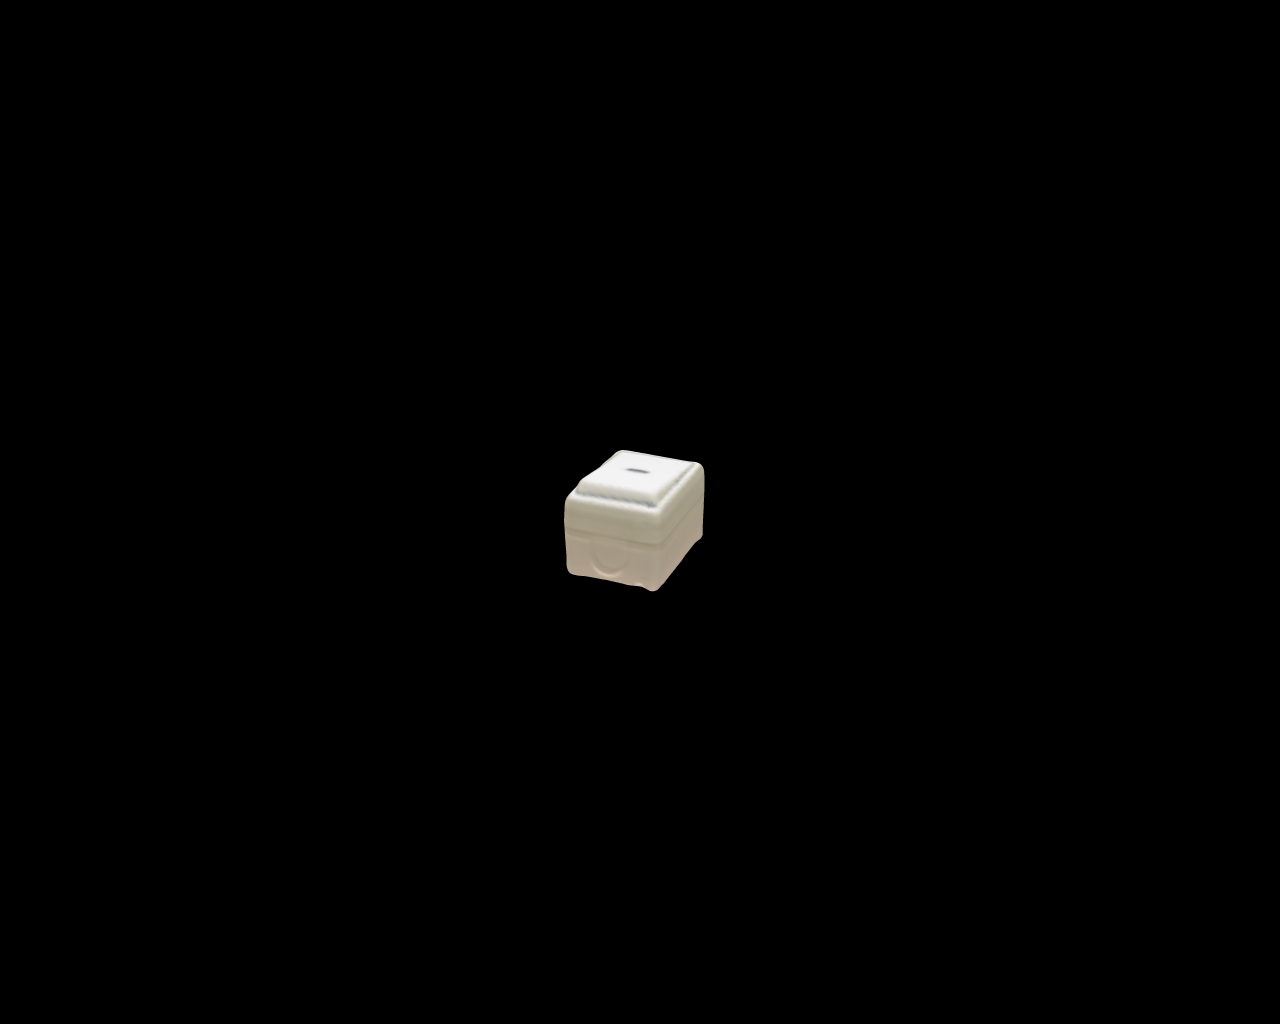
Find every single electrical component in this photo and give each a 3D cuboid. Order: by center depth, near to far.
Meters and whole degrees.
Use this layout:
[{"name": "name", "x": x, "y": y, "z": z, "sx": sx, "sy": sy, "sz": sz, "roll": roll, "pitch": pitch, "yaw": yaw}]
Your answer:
[{"name": "electrical component", "x": 0.001, "y": -0.003, "z": 0.650, "sx": 0.062, "sy": 0.061, "sz": 0.096, "roll": 11, "pitch": 29, "yaw": 21}]
